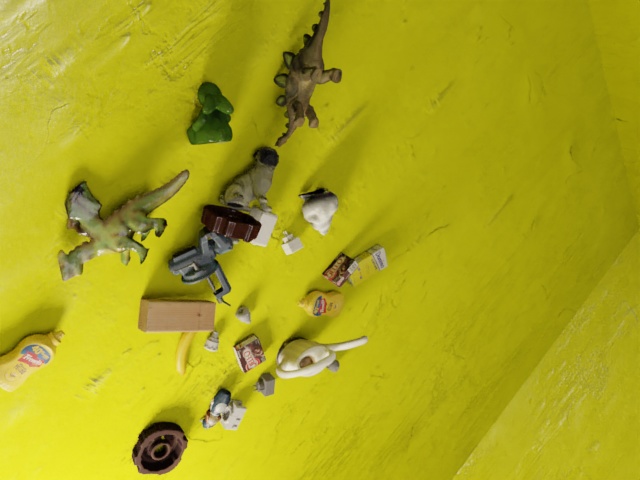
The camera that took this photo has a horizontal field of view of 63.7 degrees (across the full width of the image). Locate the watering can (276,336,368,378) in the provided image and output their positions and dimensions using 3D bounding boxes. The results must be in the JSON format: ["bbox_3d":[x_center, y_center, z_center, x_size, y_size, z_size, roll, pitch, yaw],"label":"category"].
[{"bbox_3d":[-0.013,0.407,1.851,0.350,0.224,0.103,-18,100,-30],"label":"watering can"}]

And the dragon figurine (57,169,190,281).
[{"bbox_3d":[-0.549,-0.064,1.371,0.240,0.123,0.411,32,86,-31],"label":"dragon figurine"}]

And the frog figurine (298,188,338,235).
[{"bbox_3d":[0.005,-0.088,1.745,0.139,0.122,0.158,-27,111,-47],"label":"frog figurine"}]
